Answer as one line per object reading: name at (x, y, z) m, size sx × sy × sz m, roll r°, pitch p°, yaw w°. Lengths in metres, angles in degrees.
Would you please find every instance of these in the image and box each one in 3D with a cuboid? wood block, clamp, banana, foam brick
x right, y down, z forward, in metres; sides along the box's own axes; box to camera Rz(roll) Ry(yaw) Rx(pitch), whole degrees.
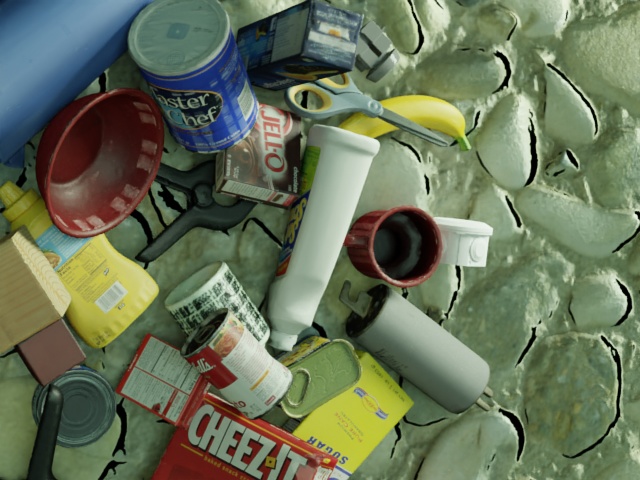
wood block at (-0.356, 0.081, 1.030) m, size 0.206 × 0.090 × 0.091 m, roll -30°, pitch 102°, yaw -1°
clamp at (-0.299, 0.255, 1.099) m, size 0.164 × 0.036 × 0.210 m, roll -29°, pitch 109°, yaw 0°
banana at (0.096, -0.136, 1.261) m, size 0.197 × 0.037 × 0.069 m, roll -4°, pitch 93°, yaw -22°
clamp at (-0.140, -0.055, 1.169) m, size 0.171 × 0.039 × 0.120 m, roll -20°, pitch 98°, yaw -28°
foam brick at (-0.280, 0.112, 1.097) m, size 0.053 × 0.078 × 0.051 m, roll -32°, pitch 101°, yaw -18°

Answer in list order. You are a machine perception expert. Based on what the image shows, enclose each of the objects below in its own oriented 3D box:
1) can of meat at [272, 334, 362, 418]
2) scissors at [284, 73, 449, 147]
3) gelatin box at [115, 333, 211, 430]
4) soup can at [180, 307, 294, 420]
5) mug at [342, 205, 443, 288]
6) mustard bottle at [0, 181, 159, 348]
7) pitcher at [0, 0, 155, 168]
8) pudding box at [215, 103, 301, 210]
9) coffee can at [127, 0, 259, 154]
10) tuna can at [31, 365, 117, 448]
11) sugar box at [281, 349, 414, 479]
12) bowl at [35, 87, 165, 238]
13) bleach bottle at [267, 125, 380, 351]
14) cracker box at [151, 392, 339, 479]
can of meat at (-0.017, 0.150, 1.198) m, size 0.102 × 0.084 × 0.057 m, roll -29°, pitch 102°, yaw -19°
scissors at (0.044, -0.141, 1.213) m, size 0.202 × 0.016 × 0.096 m, roll 39°, pitch 63°, yaw 3°
gelatin box at (-0.164, 0.151, 1.143) m, size 0.089 × 0.030 × 0.073 m, roll 23°, pitch 80°, yaw 25°
soup can at (-0.084, 0.128, 1.098) m, size 0.102 × 0.069 × 0.068 m, roll 46°, pitch 75°, yaw -16°
mug at (0.071, 0.006, 1.231) m, size 0.117 × 0.082 × 0.093 m, roll 3°, pitch 90°, yaw -22°
mustard bottle at (-0.264, 0.015, 1.111) m, size 0.096 × 0.058 × 0.191 m, roll -45°, pitch 106°, yaw -18°
pitcher at (-0.280, -0.204, 1.061) m, size 0.145 × 0.149 × 0.242 m, roll 41°, pitch 71°, yaw 12°
pudding box at (-0.068, -0.097, 1.174) m, size 0.090 × 0.039 × 0.113 m, roll 12°, pitch 61°, yaw -21°
coffee can at (-0.127, -0.169, 1.097) m, size 0.103 × 0.140 × 0.103 m, roll -5°, pitch 60°, yaw 8°
tuna can at (-0.260, 0.176, 1.130) m, size 0.086 × 0.034 × 0.086 m, roll -1°, pitch 92°, yaw -22°
sugar box at (0.017, 0.221, 1.235) m, size 0.093 × 0.048 × 0.176 m, roll 47°, pitch 74°, yaw -17°
bowl at (-0.230, -0.085, 1.066) m, size 0.161 × 0.055 × 0.162 m, roll -42°, pitch 148°, yaw -35°
bleach bottle at (-0.008, 0.001, 1.180) m, size 0.068 × 0.103 × 0.251 m, roll 15°, pitch 93°, yaw -17°
cracker box at (-0.103, 0.291, 1.133) m, size 0.164 × 0.072 × 0.213 m, roll 24°, pitch 82°, yaw 19°
